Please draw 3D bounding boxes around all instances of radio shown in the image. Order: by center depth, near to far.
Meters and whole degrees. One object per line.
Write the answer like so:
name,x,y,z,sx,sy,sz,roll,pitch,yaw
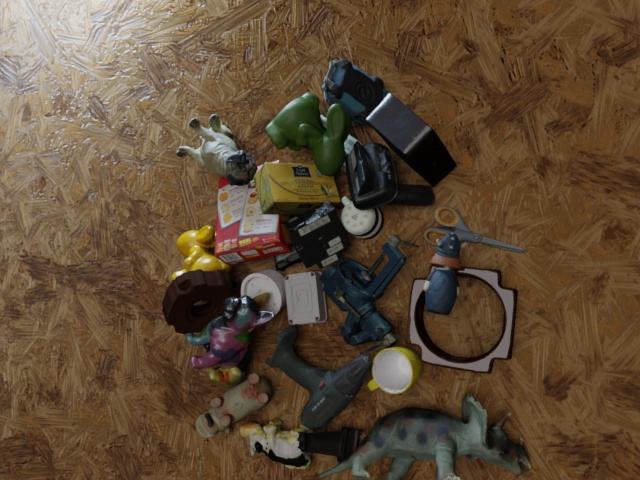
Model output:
radio,0.184,-0.194,1.069,0.073,0.229,0.131,-46,66,10

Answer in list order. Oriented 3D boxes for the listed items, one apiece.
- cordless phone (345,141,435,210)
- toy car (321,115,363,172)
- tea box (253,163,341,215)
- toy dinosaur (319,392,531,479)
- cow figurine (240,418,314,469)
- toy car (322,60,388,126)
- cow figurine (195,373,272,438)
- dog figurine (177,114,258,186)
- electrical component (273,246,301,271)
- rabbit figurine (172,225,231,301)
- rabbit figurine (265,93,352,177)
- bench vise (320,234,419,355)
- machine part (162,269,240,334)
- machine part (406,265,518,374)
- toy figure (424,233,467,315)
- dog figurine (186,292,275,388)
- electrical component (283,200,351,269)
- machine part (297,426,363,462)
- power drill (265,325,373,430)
cordless phone,0.152,-0.134,1.135,0.184,0.088,0.147,3,58,-16
toy car,0.030,-0.220,1.222,0.202,0.056,0.073,40,98,21
tea box,-0.049,-0.110,1.174,0.068,0.169,0.098,-39,62,52
toy dinosaur,0.188,0.393,1.051,0.405,0.131,0.192,-5,42,29
cow figurine,-0.098,0.450,1.189,0.168,0.068,0.098,-2,89,22
toy car,0.064,-0.318,1.190,0.103,0.161,0.109,-9,61,60
cow figurine,-0.196,0.377,1.217,0.195,0.127,0.085,-34,73,0
dog figurine,-0.210,-0.194,1.262,0.191,0.172,0.121,34,121,12
electrical component,-0.059,0.015,1.233,0.119,0.047,0.075,-30,74,15
rabbit figurine,-0.290,0.035,1.289,0.162,0.121,0.173,-49,50,15
rabbit figurine,-0.001,-0.219,1.152,0.159,0.121,0.170,-43,78,11
bench vise,0.108,0.100,1.110,0.240,0.129,0.224,-56,49,25
machine part,-0.270,0.144,1.228,0.179,0.179,0.056,-43,45,11
machine part,0.281,0.153,1.065,0.201,0.087,0.201,5,87,22
toy figure,0.234,0.063,1.018,0.058,0.064,0.154,-1,75,59
dog figurine,-0.178,0.213,1.192,0.219,0.191,0.109,-36,36,12
electrical component,-0.002,-0.003,1.158,0.115,0.134,0.058,-25,32,-4
machine part,0.019,0.427,1.130,0.139,0.039,0.084,12,94,-15
power drill,-0.008,0.275,1.147,0.207,0.086,0.231,36,118,20
